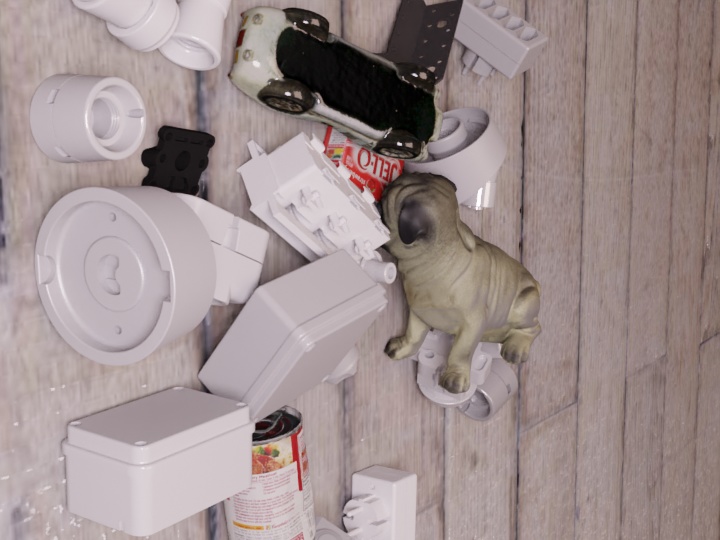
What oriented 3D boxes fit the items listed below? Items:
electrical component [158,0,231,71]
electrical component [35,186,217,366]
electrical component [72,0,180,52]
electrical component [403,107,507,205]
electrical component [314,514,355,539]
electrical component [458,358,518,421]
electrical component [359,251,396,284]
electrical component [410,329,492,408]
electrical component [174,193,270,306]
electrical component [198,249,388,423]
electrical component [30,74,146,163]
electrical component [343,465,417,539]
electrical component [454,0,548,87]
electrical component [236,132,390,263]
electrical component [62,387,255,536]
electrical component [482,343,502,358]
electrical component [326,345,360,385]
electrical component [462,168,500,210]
[{"bbox_3d":[-0.109,-0.176,0.735,0.044,0.044,0.065,39,58,-51],"label":"electrical component"},{"bbox_3d":[-0.139,-0.001,0.662,0.060,0.108,0.108,-21,112,-59],"label":"electrical component"},{"bbox_3d":[-0.147,-0.169,0.676,0.055,0.045,0.045,36,65,-52],"label":"electrical component"},{"bbox_3d":[0.085,-0.102,0.983,0.099,0.099,0.064,-54,129,-37],"label":"electrical component"},{"bbox_3d":[-0.040,0.239,0.861,0.051,0.080,0.080,-53,135,-45],"label":"electrical component"},{"bbox_3d":[0.128,0.123,1.112,0.047,0.055,0.055,-43,128,-40],"label":"electrical component"},{"bbox_3d":[0.000,0.000,0.899,0.043,0.062,0.043,-12,105,-54],"label":"electrical component"},{"bbox_3d":[0.085,0.095,1.031,0.058,0.078,0.057,-55,157,-37],"label":"electrical component"},{"bbox_3d":[-0.112,-0.011,0.741,0.095,0.054,0.059,27,72,-54],"label":"electrical component"},{"bbox_3d":[-0.049,0.049,0.794,0.109,0.056,0.108,-26,159,-51],"label":"electrical component"},{"bbox_3d":[-0.165,-0.093,0.658,0.055,0.047,0.055,-11,104,-55],"label":"electrical component"},{"bbox_3d":[0.011,0.217,0.959,0.077,0.047,0.065,-7,100,-55],"label":"electrical component"},{"bbox_3d":[0.125,-0.215,1.050,0.047,0.083,0.075,-35,160,-48],"label":"electrical component"},{"bbox_3d":[-0.032,-0.049,0.834,0.121,0.063,0.078,42,20,-50],"label":"electrical component"},{"bbox_3d":[-0.131,0.122,0.711,0.113,0.078,0.057,-15,110,-54],"label":"electrical component"},{"bbox_3d":[0.124,0.035,1.093,0.062,0.061,0.096,-33,113,-48],"label":"electrical component"},{"bbox_3d":[-0.029,0.060,0.883,0.043,0.043,0.062,-57,136,-34],"label":"electrical component"},{"bbox_3d":[0.121,-0.094,1.084,0.044,0.044,0.065,-6,105,-55],"label":"electrical component"}]
